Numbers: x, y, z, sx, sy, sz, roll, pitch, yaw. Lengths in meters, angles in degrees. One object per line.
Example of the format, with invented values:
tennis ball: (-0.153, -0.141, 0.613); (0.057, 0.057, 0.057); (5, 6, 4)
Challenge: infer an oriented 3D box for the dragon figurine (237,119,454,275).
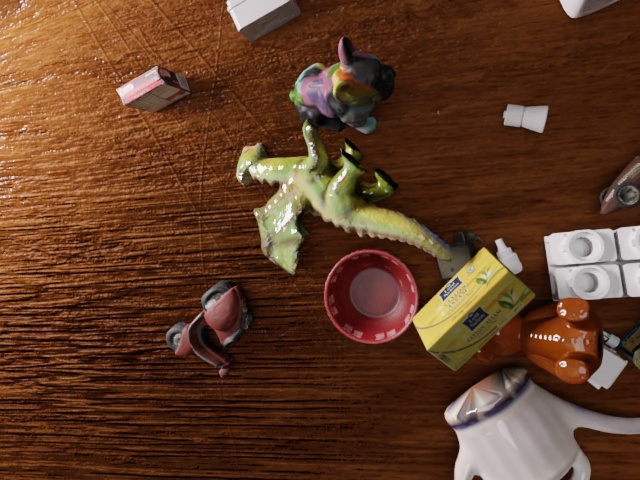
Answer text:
dragon figurine: (0.003, -0.044, 0.882); (0.240, 0.415, 0.122); (-47, -19, 16)

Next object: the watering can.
watering can: (0.351, 0.300, 0.816); (0.348, 0.225, 0.103); (-33, -6, -2)
